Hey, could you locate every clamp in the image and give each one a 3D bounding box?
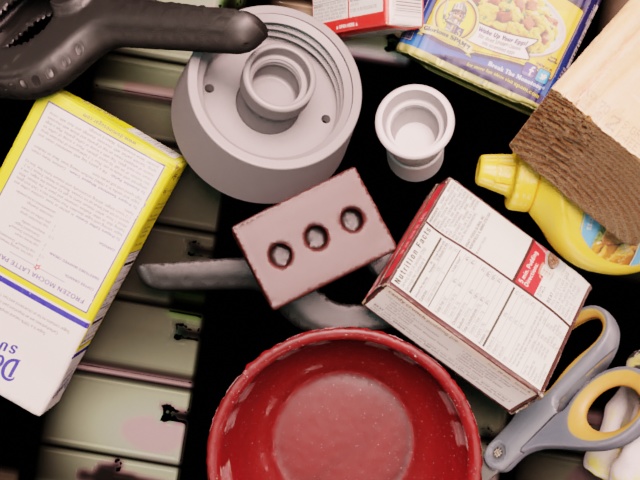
[{"bbox_3d":[-0.013,-0.003,0.644,0.171,0.039,0.120,20,94,-3],"label":"clamp"},{"bbox_3d":[-0.132,-0.144,0.617,0.210,0.036,0.164,-17,57,16],"label":"clamp"}]

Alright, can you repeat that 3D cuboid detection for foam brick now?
[{"bbox_3d":[-0.004,0.001,0.599,0.078,0.051,0.053,-27,87,-6],"label":"foam brick"}]

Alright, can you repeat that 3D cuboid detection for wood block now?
[{"bbox_3d":[0.208,-0.107,0.572,0.090,0.091,0.206,41,76,7],"label":"wood block"}]

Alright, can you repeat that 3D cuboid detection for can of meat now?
[{"bbox_3d":[0.104,-0.129,0.623,0.102,0.057,0.084,24,96,-1],"label":"can of meat"}]

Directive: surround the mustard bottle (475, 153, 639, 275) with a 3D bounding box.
[{"bbox_3d":[0.187,-0.025,0.628,0.191,0.058,0.096,10,93,0],"label":"mustard bottle"}]

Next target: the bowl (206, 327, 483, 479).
[{"bbox_3d":[0.014,0.128,0.645,0.162,0.055,0.162,0,94,1],"label":"bowl"}]

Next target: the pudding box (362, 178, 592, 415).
[{"bbox_3d":[0.093,0.031,0.622,0.113,0.039,0.090,36,58,-2],"label":"pudding box"}]

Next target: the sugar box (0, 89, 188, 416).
[{"bbox_3d":[-0.162,0.006,0.644,0.093,0.048,0.176,30,98,0],"label":"sugar box"}]

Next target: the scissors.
[{"bbox_3d":[0.126,0.133,0.636,0.016,0.096,0.202,30,93,-41],"label":"scissors"}]

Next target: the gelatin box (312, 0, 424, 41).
[{"bbox_3d":[0.027,-0.163,0.613,0.030,0.073,0.089,-3,95,-35],"label":"gelatin box"}]
